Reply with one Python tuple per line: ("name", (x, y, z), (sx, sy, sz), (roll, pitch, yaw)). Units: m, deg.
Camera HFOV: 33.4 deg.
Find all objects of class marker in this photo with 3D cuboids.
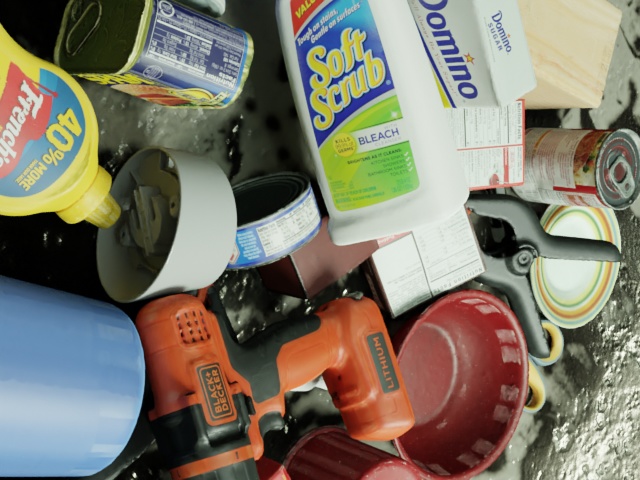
("marker", (0.155, -0.031, 0.932), (0.020, 0.020, 0.121), (-22, 109, -34))

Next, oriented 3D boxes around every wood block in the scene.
("wood block", (0.137, -0.179, 0.853), (0.205, 0.091, 0.090), (18, 84, -38))

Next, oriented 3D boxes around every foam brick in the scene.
("foam brick", (-0.005, 0.001, 0.789), (0.078, 0.053, 0.051), (-35, 115, -30))

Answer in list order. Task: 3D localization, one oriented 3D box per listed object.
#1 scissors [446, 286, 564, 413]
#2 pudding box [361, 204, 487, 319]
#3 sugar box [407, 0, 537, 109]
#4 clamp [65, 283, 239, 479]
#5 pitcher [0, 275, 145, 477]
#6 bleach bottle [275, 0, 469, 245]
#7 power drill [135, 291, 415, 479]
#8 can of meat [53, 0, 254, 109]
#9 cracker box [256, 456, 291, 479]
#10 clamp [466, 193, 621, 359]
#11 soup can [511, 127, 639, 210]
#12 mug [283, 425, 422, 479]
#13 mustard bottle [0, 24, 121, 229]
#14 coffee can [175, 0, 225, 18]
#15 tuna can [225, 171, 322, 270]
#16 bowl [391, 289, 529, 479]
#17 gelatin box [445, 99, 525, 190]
("scissors", (0.165, 0.069, 0.955), (0.096, 0.016, 0.201), (-45, 120, -26))
("pudding box", (0.073, -0.007, 0.842), (0.090, 0.039, 0.113), (-26, 115, -11))
("sugar box", (0.061, -0.140, 0.743), (0.048, 0.177, 0.093), (-32, 114, -31))
("clamp", (-0.089, 0.130, 0.713), (0.164, 0.036, 0.210), (21, 66, -10))
("pitcher", (-0.223, 0.059, 0.589), (0.242, 0.145, 0.149), (15, 99, -42))
("bleach bottle", (0.014, -0.127, 0.701), (0.068, 0.103, 0.251), (-46, 119, -58))
("power drill", (-0.022, 0.115, 0.698), (0.187, 0.057, 0.184), (-8, 78, -46))
("can of meat", (-0.104, -0.118, 0.667), (0.083, 0.102, 0.057), (16, 86, -41))
("cracker box", (-0.086, 0.278, 0.751), (0.213, 0.072, 0.164), (-38, 115, -27))
("clamp", (0.179, 0.009, 0.916), (0.120, 0.039, 0.171), (-47, 111, -8))
("soup can", (0.220, -0.064, 0.925), (0.068, 0.102, 0.068), (-6, 99, -37))
("mug", (0.035, 0.201, 0.828), (0.117, 0.082, 0.093), (19, 84, -38))
("mustard bottle", (-0.190, -0.071, 0.632), (0.191, 0.058, 0.096), (46, 70, -33))
("coffee can", (-0.093, -0.220, 0.660), (0.102, 0.103, 0.140), (16, 86, -38))
("tuna can", (-0.043, -0.014, 0.737), (0.086, 0.086, 0.034), (-34, 117, -30))
("bowl", (0.100, 0.117, 0.885), (0.161, 0.055, 0.162), (-6, 99, -37))
("gelatin box", (0.126, -0.079, 0.883), (0.089, 0.030, 0.073), (-6, 100, -20))
